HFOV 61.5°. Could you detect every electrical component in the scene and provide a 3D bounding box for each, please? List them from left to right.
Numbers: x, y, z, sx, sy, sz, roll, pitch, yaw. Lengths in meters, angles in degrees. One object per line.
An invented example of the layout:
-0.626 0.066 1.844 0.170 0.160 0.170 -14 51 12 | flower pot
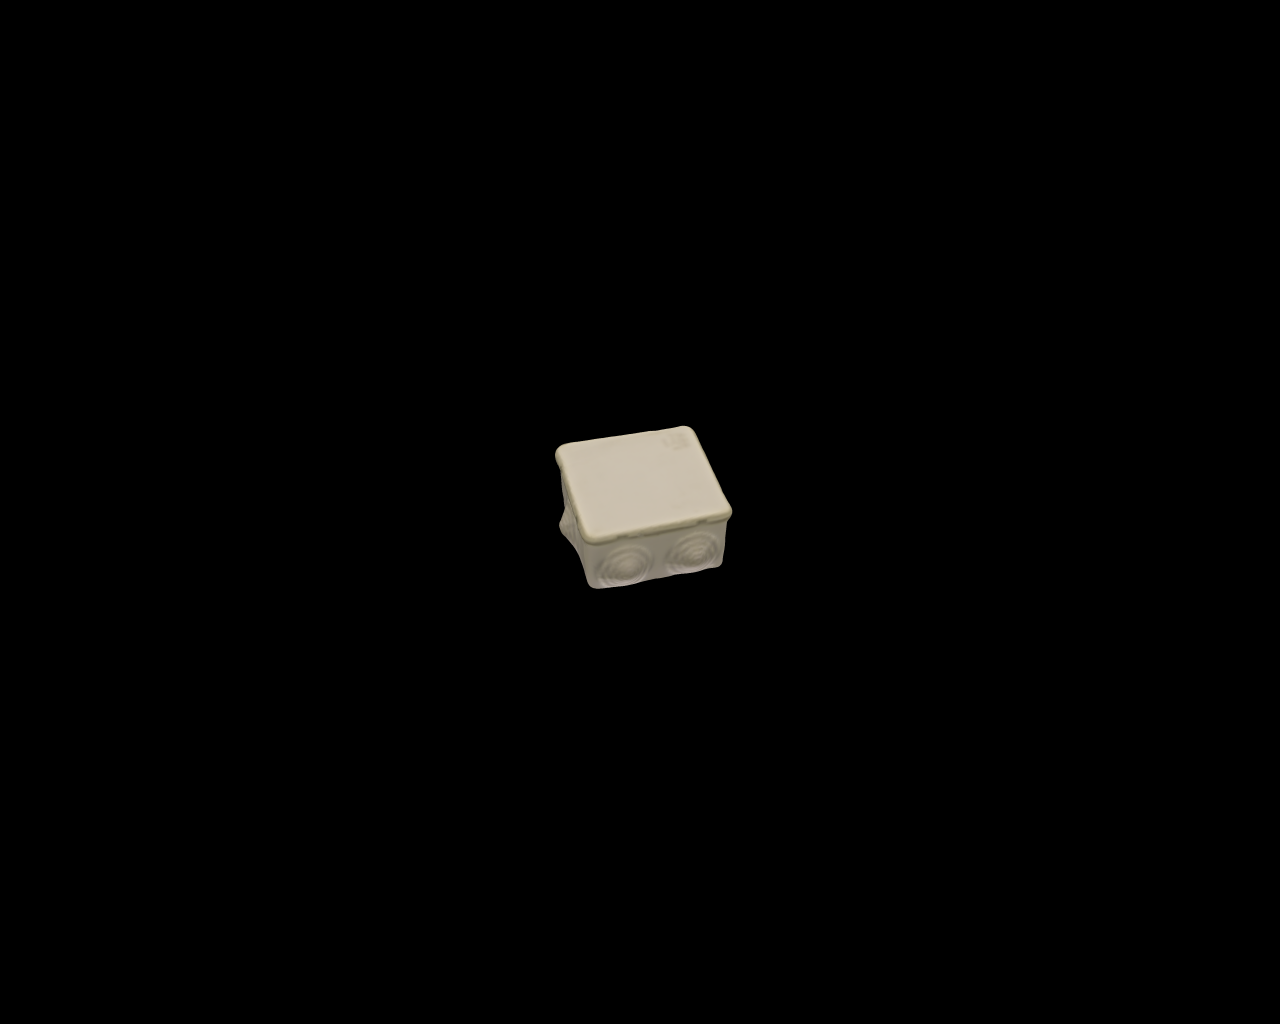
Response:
0.001 -0.003 0.650 0.100 0.048 0.100 -10 43 -11 | electrical component
